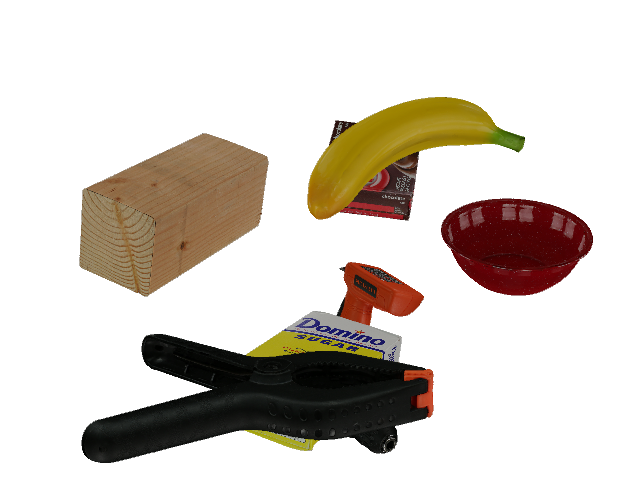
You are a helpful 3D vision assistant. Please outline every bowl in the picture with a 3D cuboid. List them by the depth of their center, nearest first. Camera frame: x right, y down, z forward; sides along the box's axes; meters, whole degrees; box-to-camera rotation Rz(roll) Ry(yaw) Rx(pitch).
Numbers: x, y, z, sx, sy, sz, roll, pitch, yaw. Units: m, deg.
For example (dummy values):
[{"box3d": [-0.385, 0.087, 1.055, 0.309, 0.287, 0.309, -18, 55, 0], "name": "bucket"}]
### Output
[{"box3d": [0.211, 0.013, 1.159, 0.162, 0.055, 0.162, -1, 29, 0], "name": "bowl"}]

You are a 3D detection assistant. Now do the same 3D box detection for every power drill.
[{"box3d": [0.051, 0.133, 1.247, 0.057, 0.188, 0.185, 13, 14, -41], "name": "power drill"}]

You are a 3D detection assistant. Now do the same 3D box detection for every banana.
[{"box3d": [0.057, -0.067, 0.755, 0.197, 0.037, 0.070, -21, 42, -32], "name": "banana"}]

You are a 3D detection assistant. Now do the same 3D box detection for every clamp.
[{"box3d": [-0.035, 0.093, 0.682, 0.210, 0.036, 0.164, -2, 16, -2], "name": "clamp"}]

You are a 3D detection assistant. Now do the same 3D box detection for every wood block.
[{"box3d": [-0.149, -0.033, 1.119, 0.090, 0.091, 0.205, 22, 30, 22], "name": "wood block"}]

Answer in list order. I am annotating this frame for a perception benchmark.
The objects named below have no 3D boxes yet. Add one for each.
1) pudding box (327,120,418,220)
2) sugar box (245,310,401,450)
[{"box3d": [0.049, -0.070, 1.050, 0.090, 0.039, 0.113, 8, 38, 5], "name": "pudding box"}, {"box3d": [-0.008, 0.113, 0.903, 0.093, 0.048, 0.176, 16, 23, 23], "name": "sugar box"}]
